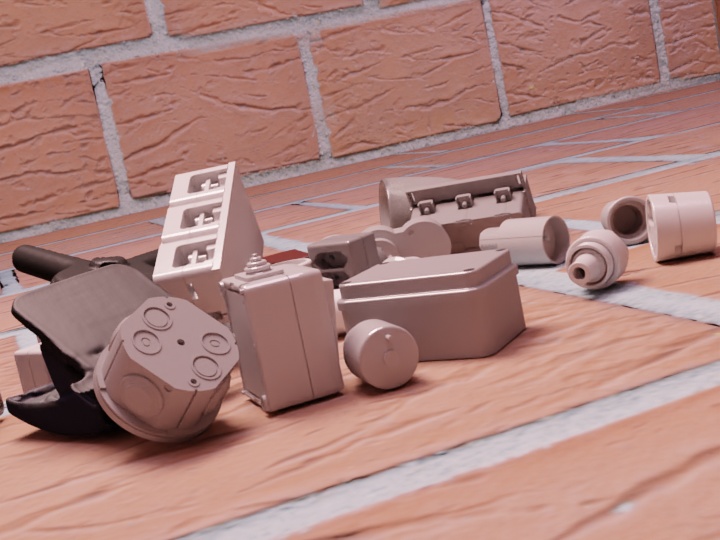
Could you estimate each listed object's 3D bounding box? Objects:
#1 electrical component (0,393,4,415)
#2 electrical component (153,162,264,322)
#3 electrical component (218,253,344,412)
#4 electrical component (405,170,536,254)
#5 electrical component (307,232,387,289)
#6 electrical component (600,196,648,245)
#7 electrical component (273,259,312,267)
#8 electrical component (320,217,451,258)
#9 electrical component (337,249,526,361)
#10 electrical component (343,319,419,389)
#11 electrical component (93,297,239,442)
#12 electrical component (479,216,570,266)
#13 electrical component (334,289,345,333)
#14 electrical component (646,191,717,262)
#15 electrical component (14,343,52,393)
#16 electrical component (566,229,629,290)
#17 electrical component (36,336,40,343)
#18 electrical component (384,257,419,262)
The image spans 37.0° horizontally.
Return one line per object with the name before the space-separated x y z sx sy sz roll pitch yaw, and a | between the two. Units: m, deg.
electrical component | -0.306 0.072 0.749 0.056 0.108 0.108 -14 9 5
electrical component | -0.125 -0.008 0.886 0.062 0.089 0.150 -11 37 7
electrical component | -0.049 0.034 0.692 0.061 0.096 0.062 -14 9 -20
electrical component | 0.114 -0.052 1.099 0.121 0.078 0.063 -8 39 20
electrical component | 0.000 0.000 0.938 0.047 0.065 0.077 -5 11 36
electrical component | 0.246 -0.048 1.003 0.044 0.044 0.065 -11 4 4
electrical component | -0.057 0.022 0.908 0.045 0.055 0.045 -12 9 2
electrical component | 0.020 -0.013 1.036 0.138 0.052 0.073 -11 9 2
electrical component | 0.050 0.025 0.749 0.113 0.057 0.078 -6 11 30
electrical component | 0.008 0.051 0.692 0.040 0.040 0.078 -14 9 -17
electrical component | -0.117 0.060 0.652 0.080 0.080 0.051 -22 -29 -48
electrical component | 0.146 -0.026 0.982 0.081 0.043 0.043 -2 13 45
electrical component | -0.027 0.034 0.848 0.065 0.044 0.044 -7 9 -1
electrical component | 0.261 -0.037 0.875 0.047 0.055 0.055 -7 10 8
electrical component | -0.229 0.074 0.832 0.076 0.047 0.083 -5 10 38
electrical component | 0.177 -0.005 0.819 0.043 0.043 0.062 -6 12 32
electrical component | -0.244 0.045 0.975 0.061 0.061 0.096 -7 9 35
electrical component | 0.046 0.010 0.895 0.048 0.048 0.062 -5 4 36
